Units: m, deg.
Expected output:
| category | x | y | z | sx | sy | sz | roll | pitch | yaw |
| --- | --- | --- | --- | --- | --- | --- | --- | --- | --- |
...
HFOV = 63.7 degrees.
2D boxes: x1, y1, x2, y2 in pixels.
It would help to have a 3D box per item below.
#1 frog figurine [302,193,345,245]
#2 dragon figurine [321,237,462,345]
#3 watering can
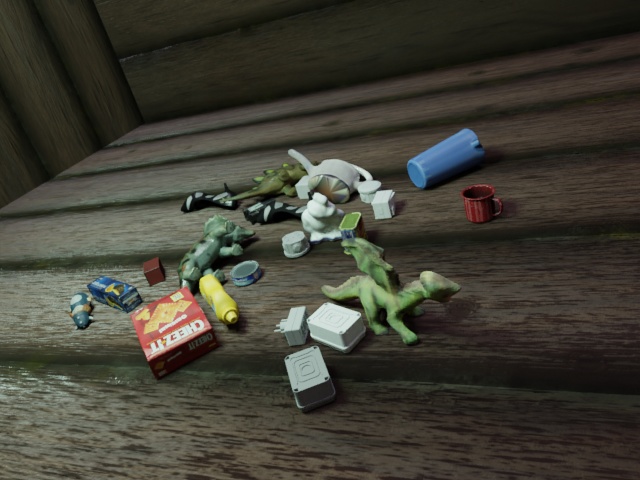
| category | x | y | z | sx | sy | sz | roll | pitch | yaw |
| --- | --- | --- | --- | --- | --- | --- | --- | --- | --- |
| frog figurine | 0.005 | -0.079 | 1.571 | 0.137 | 0.156 | 0.125 | 1 | 31 | 31 |
| dragon figurine | 0.118 | 0.086 | 1.130 | 0.412 | 0.238 | 0.124 | 13 | 43 | 41 |
| watering can | 0.017 | -0.236 | 1.859 | 0.348 | 0.101 | 0.229 | 17 | 36 | 11 |
